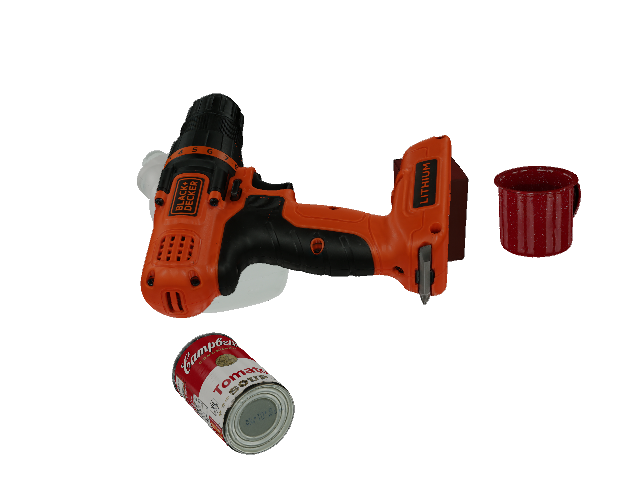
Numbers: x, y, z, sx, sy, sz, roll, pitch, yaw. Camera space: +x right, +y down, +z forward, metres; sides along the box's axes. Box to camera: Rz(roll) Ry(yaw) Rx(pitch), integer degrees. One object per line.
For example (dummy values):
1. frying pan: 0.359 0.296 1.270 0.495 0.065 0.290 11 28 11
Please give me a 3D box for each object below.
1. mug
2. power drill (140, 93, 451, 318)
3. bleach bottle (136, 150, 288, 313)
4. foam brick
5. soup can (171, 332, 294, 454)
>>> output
1. mug: 0.254 -0.036 1.218 0.117 0.081 0.093 -21 27 -34
2. power drill: -0.011 -0.028 0.677 0.188 0.184 0.057 0 -42 8
3. bleach bottle: -0.128 -0.024 1.069 0.102 0.068 0.251 -9 34 -28
4. foam brick: 0.092 -0.026 0.906 0.053 0.078 0.051 -7 28 -8
5. soup can: -0.076 0.130 0.912 0.068 0.068 0.102 0 19 -33
